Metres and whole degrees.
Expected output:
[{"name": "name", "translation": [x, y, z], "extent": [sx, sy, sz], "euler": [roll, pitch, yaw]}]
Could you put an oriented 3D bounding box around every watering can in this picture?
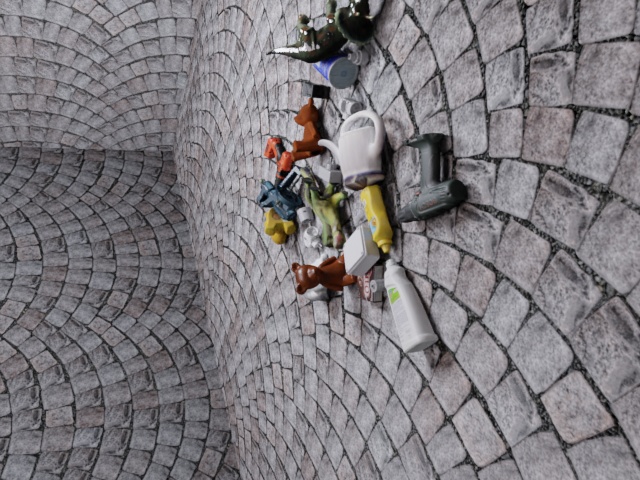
[{"name": "watering can", "translation": [0.096, -0.255, 1.551], "extent": [0.345, 0.104, 0.225], "euler": [-15, 80, 61]}]

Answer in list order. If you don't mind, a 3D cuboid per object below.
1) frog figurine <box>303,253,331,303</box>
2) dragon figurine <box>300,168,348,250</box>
[{"name": "frog figurine", "translation": [-0.011, 0.128, 1.779], "extent": [0.141, 0.123, 0.155], "euler": [-95, 8, -51]}, {"name": "dragon figurine", "translation": [0.005, -0.089, 1.765], "extent": [0.416, 0.122, 0.239], "euler": [-128, 35, -62]}]
